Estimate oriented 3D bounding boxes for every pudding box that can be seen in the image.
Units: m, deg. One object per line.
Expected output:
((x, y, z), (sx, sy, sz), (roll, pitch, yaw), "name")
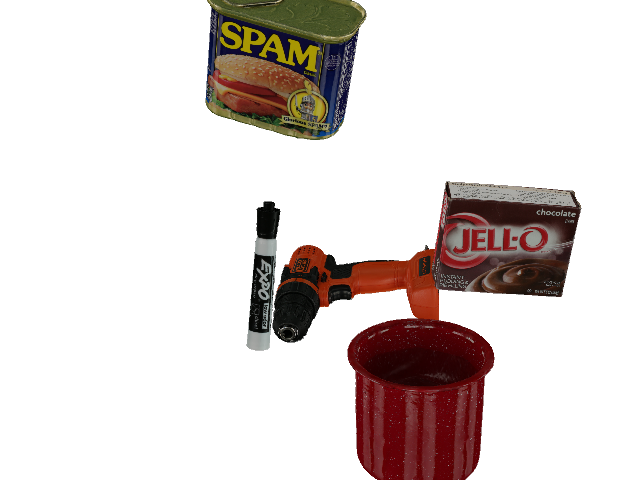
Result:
((0.157, -0.001, 0.909), (0.113, 0.090, 0.039), (3, 32, -3), "pudding box")

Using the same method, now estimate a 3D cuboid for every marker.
((-0.046, 0.028, 0.857), (0.020, 0.121, 0.020), (5, 13, -1), "marker")

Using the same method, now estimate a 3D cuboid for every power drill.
((0.042, 0.059, 1.226), (0.188, 0.057, 0.184), (0, 28, 8), "power drill")

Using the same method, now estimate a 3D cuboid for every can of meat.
((-0.027, -0.122, 0.717), (0.102, 0.084, 0.057), (18, 40, 10), "can of meat")

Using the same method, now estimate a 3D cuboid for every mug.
((0.070, 0.103, 0.701), (0.093, 0.081, 0.117), (11, 26, 26), "mug")
